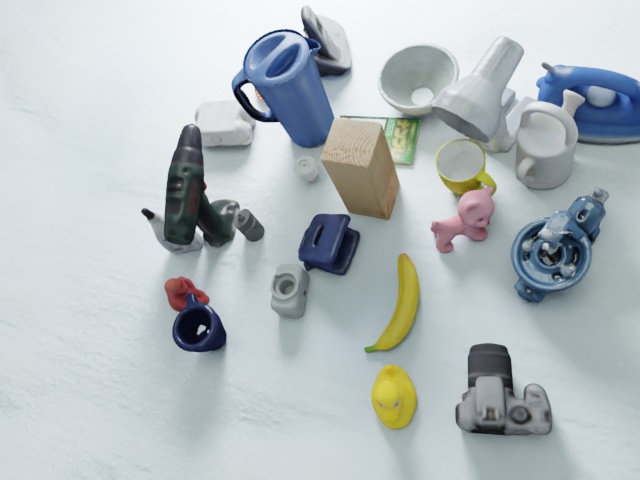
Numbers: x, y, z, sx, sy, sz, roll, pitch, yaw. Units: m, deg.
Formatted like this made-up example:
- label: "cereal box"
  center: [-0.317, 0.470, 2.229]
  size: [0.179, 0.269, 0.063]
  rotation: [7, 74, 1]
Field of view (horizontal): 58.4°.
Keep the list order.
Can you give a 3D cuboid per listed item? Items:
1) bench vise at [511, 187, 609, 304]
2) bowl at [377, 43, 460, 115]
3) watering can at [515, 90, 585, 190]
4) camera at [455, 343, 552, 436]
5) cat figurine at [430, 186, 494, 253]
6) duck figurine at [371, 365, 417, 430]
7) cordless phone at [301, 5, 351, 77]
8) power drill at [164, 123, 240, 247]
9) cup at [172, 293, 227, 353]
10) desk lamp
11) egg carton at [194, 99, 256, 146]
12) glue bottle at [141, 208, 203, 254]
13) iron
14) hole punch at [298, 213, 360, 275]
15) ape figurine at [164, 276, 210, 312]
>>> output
- label: "bench vise"
  center: [0.378, -0.016, 0.910]
  size: [0.121, 0.220, 0.207]
  rotation: [18, 73, 24]
- label: "bowl"
  center: [0.206, -0.319, 1.183]
  size: [0.167, 0.075, 0.167]
  rotation: [-7, 65, 15]
- label: "watering can"
  center: [0.394, -0.182, 0.994]
  size: [0.100, 0.194, 0.173]
  rotation: [10, 70, 21]
- label: "camera"
  center: [0.284, 0.232, 0.896]
  size: [0.143, 0.101, 0.137]
  rotation: [-3, 66, 16]
- label: "cat figurine"
  center: [0.256, -0.042, 1.018]
  size: [0.127, 0.118, 0.067]
  rotation: [-22, 62, 7]
- label: "duck figurine"
  center: [0.117, 0.255, 0.946]
  size: [0.077, 0.086, 0.104]
  rotation: [-7, 65, 15]
- label: "cordless phone"
  center: [0.001, -0.460, 1.247]
  size: [0.094, 0.185, 0.147]
  rotation: [-15, 63, 11]
- label: "power drill"
  center: [-0.238, -0.084, 1.139]
  size: [0.075, 0.209, 0.229]
  rotation: [0, 67, 18]
- label: "cup"
  center: [-0.221, 0.164, 1.087]
  size: [0.091, 0.095, 0.117]
  rotation: [-22, 62, 7]
- label: "desk lamp"
  center: [0.306, -0.251, 1.042]
  size: [0.117, 0.214, 0.203]
  rotation: [34, 80, 27]
- label: "egg carton"
  center: [-0.218, -0.260, 1.292]
  size: [0.150, 0.069, 0.107]
  rotation: [0, 67, 17]
- label: "glue bottle"
  center: [-0.307, -0.023, 1.154]
  size: [0.078, 0.173, 0.037]
  rotation: [-10, 64, 13]
- label: "iron"
  center: [0.509, -0.256, 1.022]
  size: [0.257, 0.142, 0.119]
  rotation: [15, 72, 23]
- label: "hole punch"
  center: [0.010, 0.004, 1.090]
  size: [0.100, 0.091, 0.109]
  rotation: [14, 71, 22]
- label: "ape figurine"
  center: [-0.274, 0.104, 1.133]
  size: [0.076, 0.092, 0.077]
  rotation: [-20, 62, 8]
